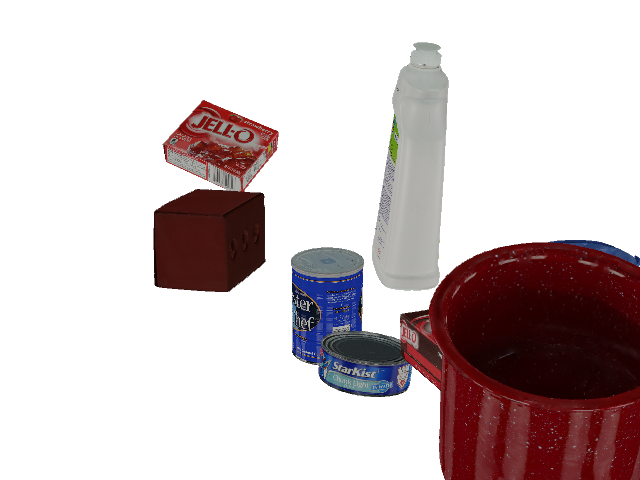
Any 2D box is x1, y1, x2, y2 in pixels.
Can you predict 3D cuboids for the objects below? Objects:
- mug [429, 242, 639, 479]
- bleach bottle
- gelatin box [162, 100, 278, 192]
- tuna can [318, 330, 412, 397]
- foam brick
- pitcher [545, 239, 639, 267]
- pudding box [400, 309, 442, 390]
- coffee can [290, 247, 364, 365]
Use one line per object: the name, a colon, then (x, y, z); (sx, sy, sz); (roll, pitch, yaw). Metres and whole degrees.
mug: (0.099, 0.062, 0.407); (0.117, 0.081, 0.093); (7, 37, 12)
bleach bottle: (0.100, -0.080, 1.123); (0.068, 0.251, 0.102); (0, 26, -8)
gelatin box: (-0.097, -0.092, 1.040); (0.089, 0.073, 0.030); (25, -37, 15)
tuna can: (0.041, 0.111, 0.969); (0.086, 0.034, 0.086); (6, 13, -2)
foam brick: (-0.074, -0.002, 0.719); (0.051, 0.053, 0.078); (5, 16, 15)
pitcher: (0.309, 0.129, 1.318); (0.149, 0.243, 0.144); (5, 18, 20)
pudding box: (0.122, 0.071, 0.723); (0.113, 0.039, 0.090); (-6, 18, -19)
coffee can: (0.010, 0.093, 1.514); (0.103, 0.140, 0.103); (0, 20, 0)
